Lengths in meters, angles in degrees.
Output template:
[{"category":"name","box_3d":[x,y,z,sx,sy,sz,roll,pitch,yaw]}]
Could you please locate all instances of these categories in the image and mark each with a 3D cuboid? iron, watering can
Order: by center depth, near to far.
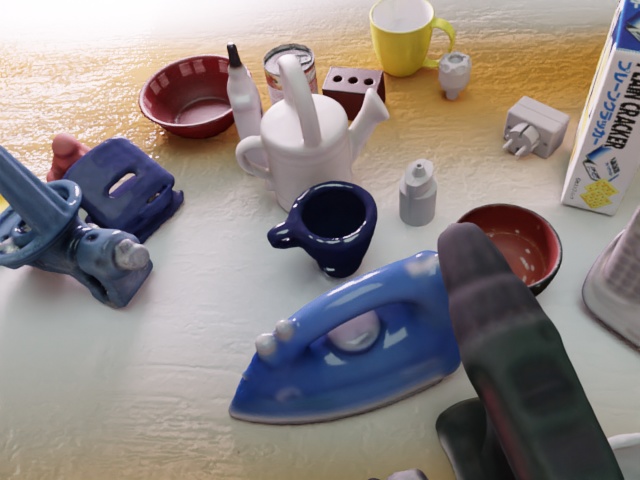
[{"category":"iron","box_3d":[0.024,0.084,0.525,0.258,0.142,0.118,-22,53,-10]},{"category":"watering can","box_3d":[-0.010,-0.126,0.656,0.173,0.194,0.100,-33,56,-17]}]

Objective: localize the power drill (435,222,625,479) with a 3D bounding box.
[{"category":"power drill","box_3d":[0.140,0.127,0.436,0.075,0.209,0.229,-18,53,-6]}]

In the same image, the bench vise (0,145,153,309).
[{"category":"bench vise","box_3d":[-0.276,-0.031,0.600,0.207,0.220,0.121,0,53,7]}]

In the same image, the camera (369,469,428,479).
[{"category":"camera","box_3d":[0.052,0.258,0.415,0.143,0.101,0.136,-30,55,-15]}]

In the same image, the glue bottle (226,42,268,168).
[{"category":"glue bottle","box_3d":[-0.091,-0.167,0.710,0.037,0.173,0.078,-11,52,-1]}]

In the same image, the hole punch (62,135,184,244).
[{"category":"hole punch","box_3d":[-0.237,-0.061,0.699,0.100,0.091,0.109,26,60,24]}]

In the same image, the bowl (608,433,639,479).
[{"category":"bowl","box_3d":[0.250,0.236,0.424,0.167,0.075,0.167,-3,53,5]}]

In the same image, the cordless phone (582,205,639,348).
[{"category":"cordless phone","box_3d":[0.329,0.026,0.504,0.094,0.185,0.147,-41,58,-22]}]

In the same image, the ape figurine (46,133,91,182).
[{"category":"ape figurine","box_3d":[-0.316,-0.097,0.736,0.078,0.092,0.076,-8,52,1]}]

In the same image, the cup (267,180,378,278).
[{"category":"cup","box_3d":[0.006,0.002,0.619,0.118,0.095,0.091,-18,53,-7]}]

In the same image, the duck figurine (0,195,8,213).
[{"category":"duck figurine","box_3d":[-0.417,-0.027,0.699,0.077,0.086,0.104,8,54,13]}]
